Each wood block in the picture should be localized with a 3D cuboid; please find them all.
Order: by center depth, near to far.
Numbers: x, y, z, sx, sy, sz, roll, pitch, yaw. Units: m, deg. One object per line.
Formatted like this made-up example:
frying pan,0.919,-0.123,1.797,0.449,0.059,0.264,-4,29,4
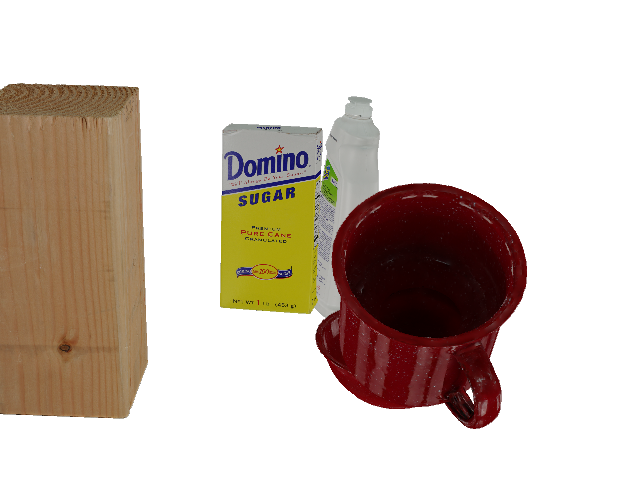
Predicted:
wood block,-0.169,0.006,0.714,0.091,0.206,0.090,2,20,0

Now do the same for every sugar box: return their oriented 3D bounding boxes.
sugar box,-0.048,-0.021,1.025,0.093,0.176,0.048,3,15,8

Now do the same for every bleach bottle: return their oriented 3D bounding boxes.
bleach bottle,0.033,-0.039,1.242,0.068,0.251,0.103,-1,21,-23

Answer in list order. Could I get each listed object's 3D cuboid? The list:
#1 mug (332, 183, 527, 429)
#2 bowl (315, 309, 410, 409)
mug,0.056,0.041,0.532,0.093,0.117,0.081,-22,-31,-15
bowl,0.074,0.123,1.083,0.162,0.055,0.162,2,25,-1
